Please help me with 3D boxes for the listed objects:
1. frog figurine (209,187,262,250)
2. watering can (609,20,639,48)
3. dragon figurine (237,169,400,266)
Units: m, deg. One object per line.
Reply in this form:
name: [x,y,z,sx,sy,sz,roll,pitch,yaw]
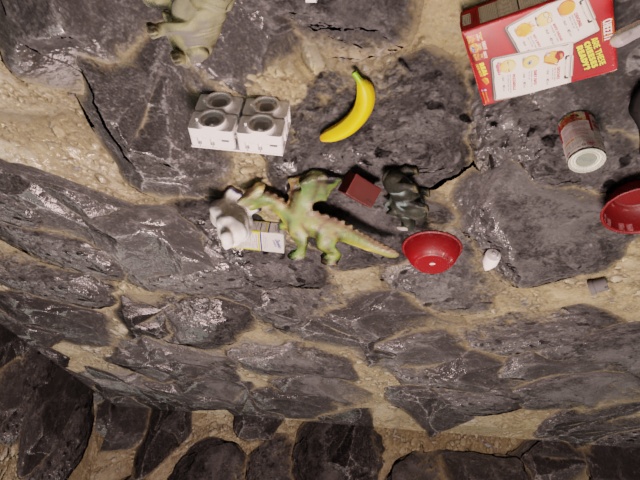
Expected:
frog figurine: [-0.225,-0.035,1.287,0.122,0.163,0.134,-6,142,21]
watering can: [0.591,-0.339,0.708,0.343,0.106,0.222,-40,123,22]
dragon figurine: [0.004,-0.063,1.259,0.410,0.125,0.237,5,136,3]
